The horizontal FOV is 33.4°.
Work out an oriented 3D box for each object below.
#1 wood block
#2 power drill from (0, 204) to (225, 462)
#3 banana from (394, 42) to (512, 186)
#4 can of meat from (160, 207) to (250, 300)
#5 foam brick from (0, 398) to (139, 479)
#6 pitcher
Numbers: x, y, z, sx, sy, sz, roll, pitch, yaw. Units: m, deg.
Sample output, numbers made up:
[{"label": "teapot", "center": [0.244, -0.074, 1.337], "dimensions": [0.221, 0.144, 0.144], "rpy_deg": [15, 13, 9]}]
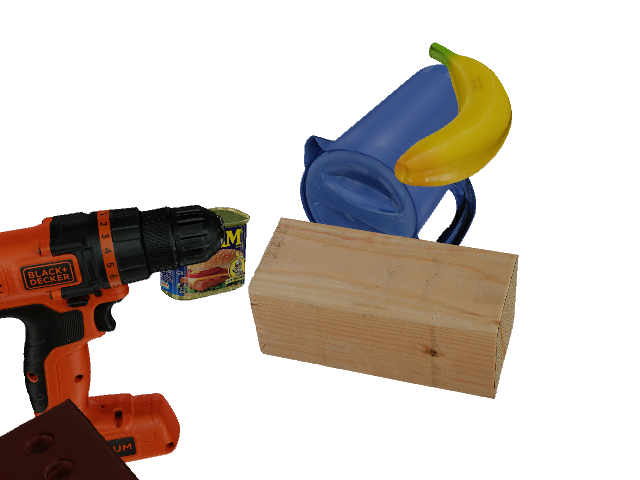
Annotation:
[{"label": "wood block", "center": [0.054, 0.056, 0.901], "dimensions": [0.206, 0.090, 0.091], "rpy_deg": [10, -42, 16]}, {"label": "power drill", "center": [-0.149, 0.067, 0.749], "dimensions": [0.184, 0.188, 0.057], "rpy_deg": [-8, 26, -5]}, {"label": "banana", "center": [0.097, -0.082, 0.739], "dimensions": [0.069, 0.037, 0.197], "rpy_deg": [10, 33, 7]}, {"label": "can of meat", "center": [-0.130, 0.014, 1.194], "dimensions": [0.101, 0.084, 0.058], "rpy_deg": [-11, 23, -38]}, {"label": "foam brick", "center": [-0.120, 0.127, 0.515], "dimensions": [0.052, 0.051, 0.078], "rpy_deg": [-29, 42, -26]}, {"label": "pitcher", "center": [0.099, -0.085, 1.147], "dimensions": [0.145, 0.149, 0.242], "rpy_deg": [11, 37, 29]}]
